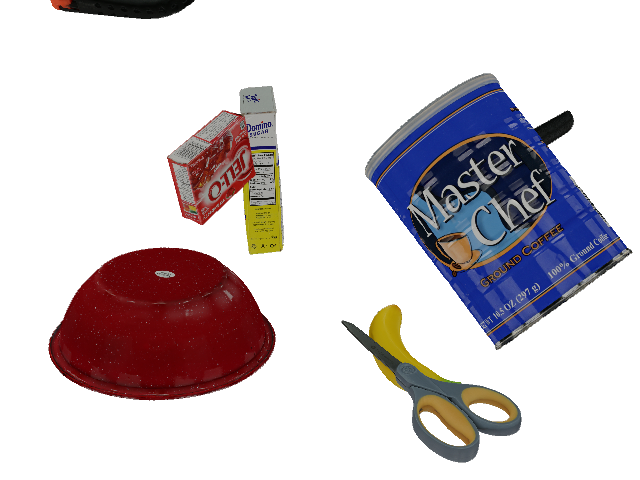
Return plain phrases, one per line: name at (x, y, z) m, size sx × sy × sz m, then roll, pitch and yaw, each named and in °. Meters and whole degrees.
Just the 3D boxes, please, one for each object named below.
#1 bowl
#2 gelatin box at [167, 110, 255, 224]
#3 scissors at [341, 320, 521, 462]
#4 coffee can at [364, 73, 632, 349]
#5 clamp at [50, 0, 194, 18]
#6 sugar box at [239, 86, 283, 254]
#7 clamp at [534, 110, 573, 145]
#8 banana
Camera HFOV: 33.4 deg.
bowl at (-0.112, 0.048, 0.757) m, size 0.162 × 0.055 × 0.162 m, roll 2°, pitch 24°, yaw -1°
gelatin box at (-0.102, -0.071, 1.020) m, size 0.030 × 0.073 × 0.089 m, roll 21°, pitch 48°, yaw 29°
scissors at (0.093, 0.114, 0.884) m, size 0.096 × 0.016 × 0.202 m, roll -6°, pitch 29°, yaw -16°
coffee can at (0.109, -0.018, 0.667) m, size 0.102 × 0.140 × 0.103 m, roll -35°, pitch -10°, yaw -7°
clamp at (-0.078, -0.197, 0.706) m, size 0.210 × 0.164 × 0.036 m, roll -32°, pitch -16°, yaw -9°
sugar box at (-0.070, -0.082, 1.246) m, size 0.048 × 0.176 × 0.093 m, roll -6°, pitch 26°, yaw -3°
clamp at (0.197, -0.107, 1.169) m, size 0.120 × 0.039 × 0.171 m, roll 21°, pitch 49°, yaw 18°
banana at (0.091, 0.128, 1.231) m, size 0.069 × 0.037 × 0.198 m, roll 7°, pitch 23°, yaw -22°
